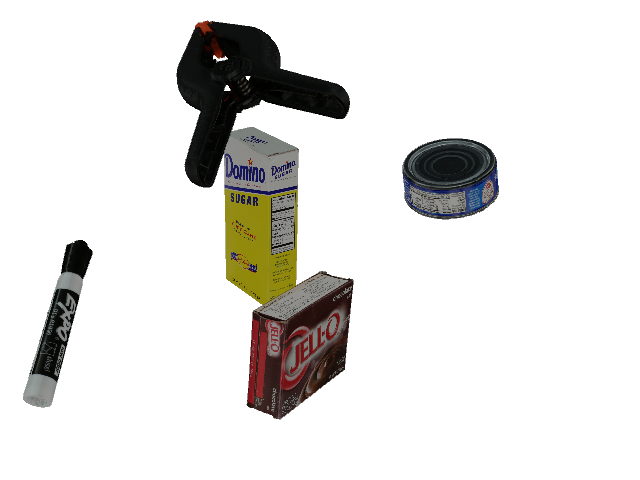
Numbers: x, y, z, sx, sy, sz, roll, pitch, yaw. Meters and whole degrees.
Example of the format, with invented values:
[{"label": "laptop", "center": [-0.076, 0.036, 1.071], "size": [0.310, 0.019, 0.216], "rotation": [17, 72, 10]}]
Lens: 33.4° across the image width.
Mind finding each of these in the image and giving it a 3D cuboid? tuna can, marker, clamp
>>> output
[{"label": "tuna can", "center": [0.117, -0.057, 0.961], "size": [0.086, 0.034, 0.086], "rotation": [-7, 35, 5]}, {"label": "marker", "center": [-0.174, 0.053, 0.714], "size": [0.020, 0.121, 0.020], "rotation": [6, -32, 3]}, {"label": "clamp", "center": [-0.049, -0.113, 0.767], "size": [0.120, 0.171, 0.039], "rotation": [-17, -45, 0]}]

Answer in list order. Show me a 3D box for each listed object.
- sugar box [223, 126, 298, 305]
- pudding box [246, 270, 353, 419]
[{"label": "sugar box", "center": [-0.065, -0.025, 1.153], "size": [0.048, 0.176, 0.093], "rotation": [-17, 29, -32]}, {"label": "pudding box", "center": [-0.016, 0.085, 0.901], "size": [0.039, 0.090, 0.113], "rotation": [17, 25, 25]}]
